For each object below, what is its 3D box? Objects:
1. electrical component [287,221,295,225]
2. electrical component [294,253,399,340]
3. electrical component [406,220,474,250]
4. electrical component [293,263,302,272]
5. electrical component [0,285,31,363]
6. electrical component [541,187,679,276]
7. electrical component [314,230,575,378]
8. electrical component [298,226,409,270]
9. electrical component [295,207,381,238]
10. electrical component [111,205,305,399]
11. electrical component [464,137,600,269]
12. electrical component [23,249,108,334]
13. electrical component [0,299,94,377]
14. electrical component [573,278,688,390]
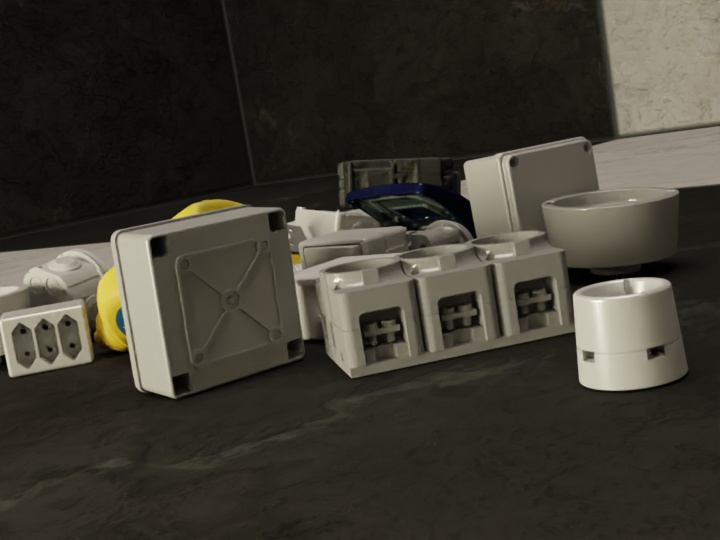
[{"bbox_3d":[-0.066,-0.034,1.262,0.047,0.055,0.055,-16,10,-21],"label":"electrical component"},{"bbox_3d":[-0.001,0.020,0.806,0.100,0.048,0.100,-4,10,37],"label":"electrical component"},{"bbox_3d":[0.064,-0.011,0.926,0.078,0.058,0.057,-1,14,44],"label":"electrical component"},{"bbox_3d":[-0.040,0.004,1.002,0.078,0.040,0.040,-11,8,-14],"label":"electrical component"},{"bbox_3d":[-0.330,0.053,0.911,0.108,0.060,0.108,-9,8,1],"label":"electrical component"},{"bbox_3d":[0.203,-0.029,0.866,0.108,0.060,0.108,-7,10,1],"label":"electrical component"},{"bbox_3d":[0.053,0.018,0.707,0.150,0.061,0.089,-11,8,-11],"label":"electrical component"},{"bbox_3d":[0.000,0.000,0.901,0.096,0.061,0.061,-2,11,43],"label":"electrical component"},{"bbox_3d":[-0.030,-0.035,1.182,0.062,0.061,0.096,2,5,-38],"label":"electrical component"},{"bbox_3d":[-0.100,0.018,0.715,0.109,0.108,0.056,-15,13,-37],"label":"electrical component"},{"bbox_3d":[0.154,-0.052,0.931,0.109,0.108,0.056,-15,7,-35],"label":"electrical component"},{"bbox_3d":[-0.263,0.025,0.976,0.080,0.080,0.051,-4,15,37],"label":"electrical component"},{"bbox_3d":[-0.255,0.052,0.879,0.066,0.047,0.077,-10,9,-13],"label":"electrical component"},{"bbox_3d":[0.138,0.032,0.556,0.055,0.047,0.055,-9,8,1],"label":"electrical component"}]
